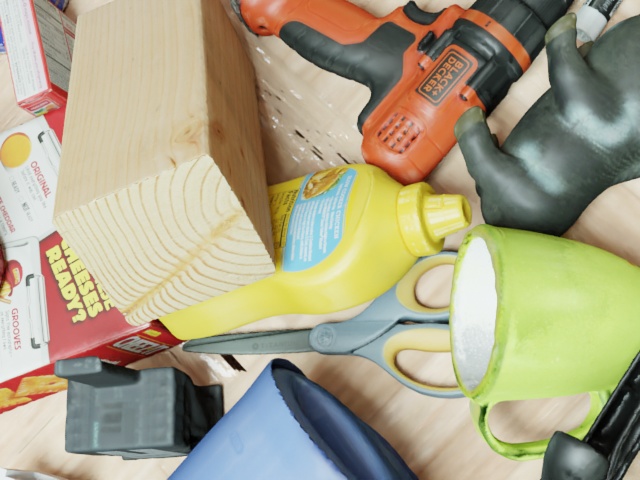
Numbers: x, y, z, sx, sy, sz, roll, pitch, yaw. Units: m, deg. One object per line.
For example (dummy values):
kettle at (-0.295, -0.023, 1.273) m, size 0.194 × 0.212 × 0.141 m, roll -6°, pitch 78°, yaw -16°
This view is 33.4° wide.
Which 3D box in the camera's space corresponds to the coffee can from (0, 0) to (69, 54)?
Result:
coffee can at (-0.253, -0.204, 0.743) m, size 0.103 × 0.140 × 0.103 m, roll -5°, pitch 74°, yaw 18°

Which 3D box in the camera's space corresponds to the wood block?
wood block at (-0.089, -0.063, 0.626) m, size 0.091 × 0.090 × 0.206 m, roll -21°, pitch 40°, yaw 9°

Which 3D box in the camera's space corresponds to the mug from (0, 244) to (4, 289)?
mug at (-0.246, 0.002, 0.639) m, size 0.093 × 0.081 × 0.117 m, roll -21°, pitch 71°, yaw 11°

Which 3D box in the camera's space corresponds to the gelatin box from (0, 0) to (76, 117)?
gelatin box at (-0.185, -0.121, 0.734) m, size 0.030 × 0.073 × 0.089 m, roll -22°, pitch 70°, yaw 13°

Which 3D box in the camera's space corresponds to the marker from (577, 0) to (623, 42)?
marker at (0.192, -0.173, 0.647) m, size 0.020 × 0.020 × 0.121 m, roll 34°, pitch 88°, yaw 23°

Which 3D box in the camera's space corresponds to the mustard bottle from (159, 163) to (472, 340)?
mustard bottle at (-0.004, 0.001, 0.623) m, size 0.192 × 0.058 × 0.096 m, roll -12°, pitch 41°, yaw 27°

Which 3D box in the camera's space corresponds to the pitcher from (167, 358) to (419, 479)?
pitcher at (-0.056, 0.195, 0.571) m, size 0.243 × 0.149 × 0.145 m, roll -46°, pitch 70°, yaw 6°

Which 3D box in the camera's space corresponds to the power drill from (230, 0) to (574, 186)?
power drill at (0.048, -0.149, 0.670) m, size 0.188 × 0.057 × 0.184 m, roll 40°, pitch 88°, yaw 24°

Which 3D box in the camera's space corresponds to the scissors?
scissors at (0.016, 0.043, 0.652) m, size 0.202 × 0.016 × 0.096 m, roll 11°, pitch 78°, yaw 21°

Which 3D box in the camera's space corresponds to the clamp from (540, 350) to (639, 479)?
clamp at (0.120, 0.127, 0.513) m, size 0.036 × 0.164 × 0.210 m, roll 33°, pitch 123°, yaw 23°

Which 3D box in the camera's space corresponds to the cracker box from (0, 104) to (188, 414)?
cracker box at (-0.210, 0.024, 0.706) m, size 0.214 × 0.072 × 0.164 m, roll -21°, pitch 71°, yaw 11°
